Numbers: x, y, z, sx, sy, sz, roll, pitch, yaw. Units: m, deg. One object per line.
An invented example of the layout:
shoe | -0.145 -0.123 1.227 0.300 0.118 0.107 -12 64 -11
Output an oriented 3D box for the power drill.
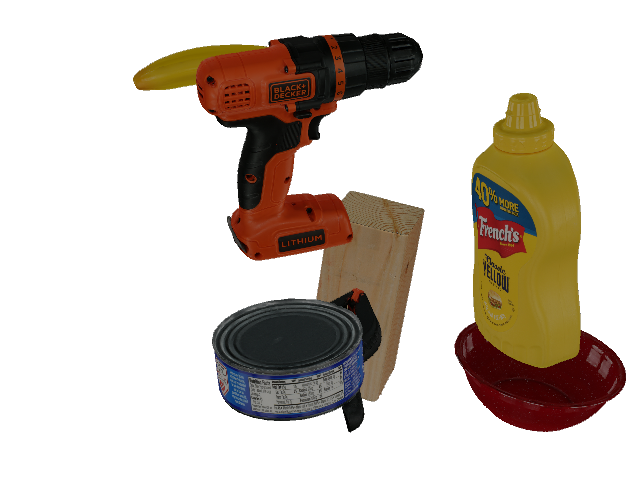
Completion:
power drill | -0.008 -0.080 0.877 0.184 0.188 0.057 -10 37 -14

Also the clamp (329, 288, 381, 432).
clamp | 0.013 0.105 0.943 0.120 0.039 0.171 17 44 27

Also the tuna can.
tuna can | -0.018 0.067 0.609 0.086 0.034 0.086 -4 23 1

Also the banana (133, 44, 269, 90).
banana | -0.087 -0.166 1.050 0.198 0.037 0.069 9 44 20

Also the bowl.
bowl | 0.206 0.134 1.022 0.162 0.055 0.162 4 26 -2

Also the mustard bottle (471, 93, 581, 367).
mustard bottle | 0.144 -0.011 0.756 0.058 0.192 0.096 -16 29 -19

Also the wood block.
wood block | 0.048 0.062 1.197 0.090 0.206 0.090 15 24 13
